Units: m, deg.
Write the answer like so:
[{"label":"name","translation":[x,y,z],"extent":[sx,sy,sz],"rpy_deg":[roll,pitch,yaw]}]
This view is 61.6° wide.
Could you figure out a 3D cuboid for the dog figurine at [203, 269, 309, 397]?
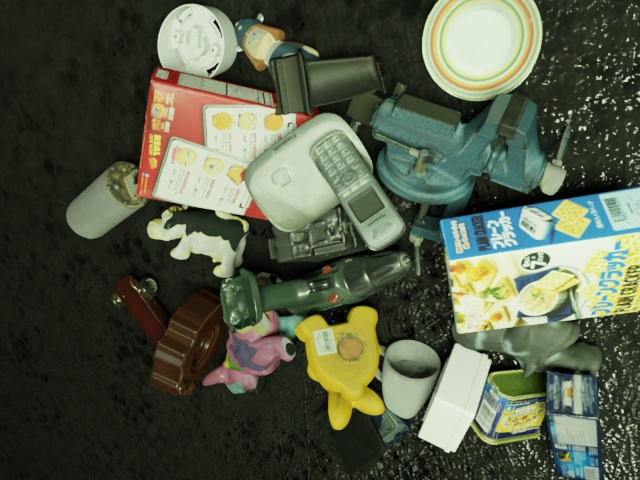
[{"label":"dog figurine","translation":[-0.127,0.165,0.890],"extent":[0.219,0.108,0.191],"rpy_deg":[-34,98,35]}]

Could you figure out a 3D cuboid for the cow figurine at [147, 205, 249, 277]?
[{"label":"cow figurine","translation":[-0.196,-0.016,0.853],"extent":[0.167,0.068,0.098],"rpy_deg":[22,115,9]}]

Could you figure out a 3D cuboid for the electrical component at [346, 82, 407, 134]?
[{"label":"electrical component","translation":[0.070,-0.167,0.691],"extent":[0.063,0.021,0.094],"rpy_deg":[30,122,7]}]

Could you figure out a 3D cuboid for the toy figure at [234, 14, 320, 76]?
[{"label":"toy figure","translation":[-0.051,-0.236,0.692],"extent":[0.154,0.058,0.064],"rpy_deg":[38,79,3]}]

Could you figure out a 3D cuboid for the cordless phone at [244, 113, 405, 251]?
[{"label":"cordless phone","translation":[0.008,-0.043,0.632],"extent":[0.146,0.088,0.184],"rpy_deg":[-34,61,8]}]

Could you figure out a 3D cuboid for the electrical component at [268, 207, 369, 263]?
[{"label":"electrical component","translation":[-0.002,-0.002,0.742],"extent":[0.134,0.115,0.058],"rpy_deg":[-13,80,28]}]

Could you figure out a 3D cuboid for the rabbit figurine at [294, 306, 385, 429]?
[{"label":"rabbit figurine","translation":[0.039,0.191,0.809],"extent":[0.173,0.122,0.162],"rpy_deg":[110,140,-66]}]

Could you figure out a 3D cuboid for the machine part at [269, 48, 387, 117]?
[{"label":"machine part","translation":[0.011,-0.192,0.644],"extent":[0.139,0.039,0.084],"rpy_deg":[-5,95,2]}]

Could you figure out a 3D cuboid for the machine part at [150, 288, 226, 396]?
[{"label":"machine part","translation":[-0.210,0.170,0.892],"extent":[0.056,0.179,0.179],"rpy_deg":[22,121,9]}]

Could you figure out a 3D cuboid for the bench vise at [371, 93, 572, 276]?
[{"label":"bench vise","translation":[0.162,-0.071,0.647],"extent":[0.224,0.129,0.240],"rpy_deg":[14,140,7]}]

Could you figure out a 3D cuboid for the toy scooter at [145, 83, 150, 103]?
[{"label":"toy scooter","translation":[-0.189,-0.142,0.788],"extent":[0.135,0.075,0.183],"rpy_deg":[12,113,17]}]

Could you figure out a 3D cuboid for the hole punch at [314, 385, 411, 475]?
[{"label":"hole punch","translation":[0.073,0.306,0.891],"extent":[0.142,0.092,0.116],"rpy_deg":[-50,60,36]}]

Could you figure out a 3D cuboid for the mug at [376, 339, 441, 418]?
[{"label":"mug","translation":[0.123,0.214,0.820],"extent":[0.110,0.081,0.107],"rpy_deg":[19,125,26]}]

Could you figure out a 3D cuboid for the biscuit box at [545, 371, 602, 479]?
[{"label":"biscuit box","translation":[0.337,0.250,0.709],"extent":[0.059,0.063,0.202],"rpy_deg":[-3,137,26]}]

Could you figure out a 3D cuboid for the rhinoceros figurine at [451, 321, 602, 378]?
[{"label":"rhinoceros figurine","translation":[0.272,0.132,0.715],"extent":[0.191,0.073,0.112],"rpy_deg":[11,117,18]}]

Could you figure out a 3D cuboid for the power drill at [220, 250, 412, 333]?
[{"label":"power drill","translation":[-0.018,0.063,0.730],"extent":[0.232,0.207,0.086],"rpy_deg":[-27,79,53]}]

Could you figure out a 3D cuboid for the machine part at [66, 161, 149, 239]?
[{"label":"machine part","translation":[-0.346,-0.062,0.874],"extent":[0.243,0.079,0.079],"rpy_deg":[-22,104,44]}]

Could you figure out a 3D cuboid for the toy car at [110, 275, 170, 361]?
[{"label":"toy car","translation":[-0.302,0.147,0.988],"extent":[0.089,0.053,0.202],"rpy_deg":[-22,108,26]}]
